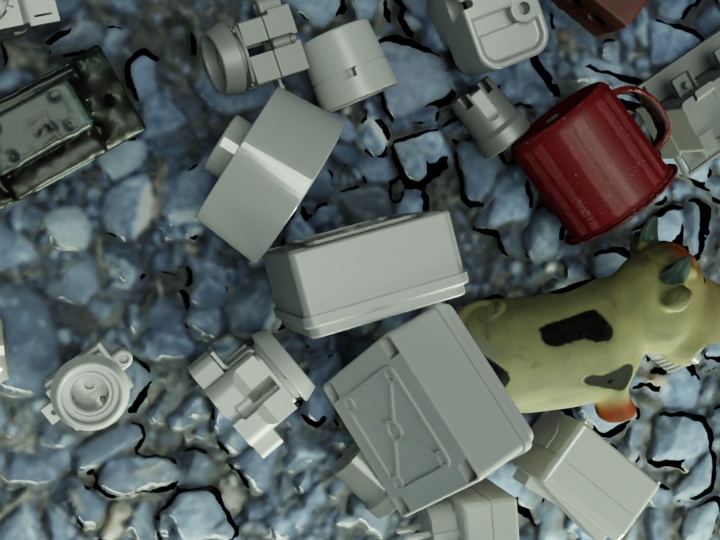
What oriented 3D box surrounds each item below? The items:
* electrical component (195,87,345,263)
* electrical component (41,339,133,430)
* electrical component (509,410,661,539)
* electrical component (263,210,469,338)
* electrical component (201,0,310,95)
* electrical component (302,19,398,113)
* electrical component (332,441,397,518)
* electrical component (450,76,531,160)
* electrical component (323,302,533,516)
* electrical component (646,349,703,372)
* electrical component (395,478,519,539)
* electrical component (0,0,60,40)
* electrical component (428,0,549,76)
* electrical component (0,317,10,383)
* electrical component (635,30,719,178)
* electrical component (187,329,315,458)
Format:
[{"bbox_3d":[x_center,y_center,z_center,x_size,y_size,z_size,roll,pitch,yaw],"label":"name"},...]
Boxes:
[{"bbox_3d":[-0.064,-0.066,0.684,0.060,0.108,0.108,32,85,-9],"label":"electrical component"},{"bbox_3d":[-0.173,0.076,0.689,0.066,0.055,0.048,-37,102,-10],"label":"electrical component"},{"bbox_3d":[0.165,0.154,0.783,0.096,0.062,0.061,39,84,-14],"label":"electrical component"},{"bbox_3d":[0.000,0.000,0.703,0.109,0.109,0.056,-16,95,-14],"label":"electrical component"},{"bbox_3d":[-0.071,-0.143,0.706,0.055,0.048,0.066,-22,100,-20],"label":"electrical component"},{"bbox_3d":[-0.009,-0.136,0.719,0.055,0.055,0.047,-24,96,-12],"label":"electrical component"},{"bbox_3d":[0.009,0.144,0.752,0.046,0.040,0.040,43,83,-9],"label":"electrical component"},{"bbox_3d":[0.091,-0.107,0.755,0.040,0.040,0.046,-40,98,-9],"label":"electrical component"},{"bbox_3d":[0.042,0.093,0.703,0.056,0.109,0.108,-27,80,-35],"label":"electrical component"},{"bbox_3d":[0.223,0.043,0.800,0.081,0.043,0.043,38,84,-14],"label":"electrical component"},{"bbox_3d":[0.064,0.179,0.755,0.077,0.066,0.047,-6,96,-15],"label":"electrical component"},{"bbox_3d":[-0.227,-0.162,0.652,0.081,0.064,0.042,-14,99,-13],"label":"electrical component"},{"bbox_3d":[0.083,-0.184,0.736,0.054,0.059,0.095,-23,100,-12],"label":"electrical component"},{"bbox_3d":[-0.250,0.052,0.672,0.055,0.045,0.045,-6,96,-15],"label":"electrical component"},{"bbox_3d":[0.275,-0.134,0.790,0.121,0.063,0.078,-34,102,-10],"label":"electrical component"},{"bbox_3d":[-0.068,0.076,0.717,0.057,0.058,0.078,-40,103,-6],"label":"electrical component"}]
